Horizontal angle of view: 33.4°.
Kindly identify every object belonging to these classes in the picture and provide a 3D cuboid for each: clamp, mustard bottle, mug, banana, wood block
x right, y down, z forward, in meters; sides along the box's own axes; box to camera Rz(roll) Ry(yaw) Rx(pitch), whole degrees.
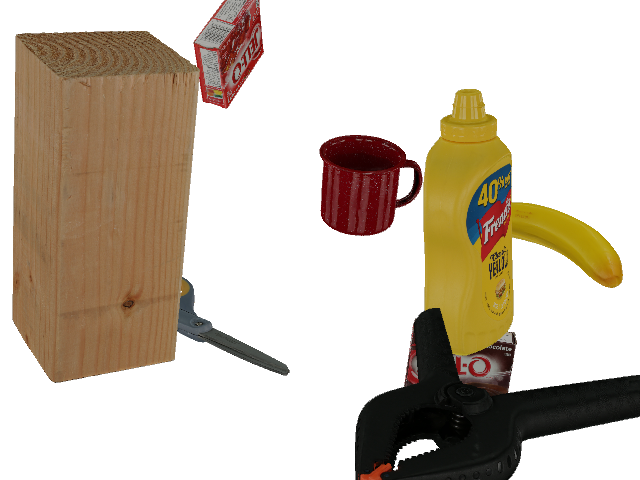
[{"bbox_3d":[0.078,0.100,0.634,0.165,0.036,0.209,20,29,39],"label":"clamp"},{"bbox_3d":[0.111,-0.018,0.799,0.058,0.192,0.096,10,24,34],"label":"mustard bottle"},{"bbox_3d":[0.054,-0.059,1.158,0.117,0.081,0.093,-6,32,-16],"label":"mug"},{"bbox_3d":[0.220,-0.001,1.025,0.069,0.037,0.198,-39,37,-25],"label":"banana"},{"bbox_3d":[-0.144,-0.023,0.694,0.090,0.206,0.090,-8,30,-31],"label":"wood block"}]

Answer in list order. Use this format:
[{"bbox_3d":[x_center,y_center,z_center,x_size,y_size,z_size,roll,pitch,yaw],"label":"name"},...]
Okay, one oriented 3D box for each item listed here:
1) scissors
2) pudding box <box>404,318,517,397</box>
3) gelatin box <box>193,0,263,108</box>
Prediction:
[{"bbox_3d":[-0.095,0.063,0.876,0.202,0.016,0.096,13,26,22],"label":"scissors"},{"bbox_3d":[0.152,0.138,1.165,0.113,0.090,0.039,7,22,4],"label":"pudding box"},{"bbox_3d":[-0.084,-0.181,1.004,0.030,0.089,0.073,17,-37,15],"label":"gelatin box"}]
